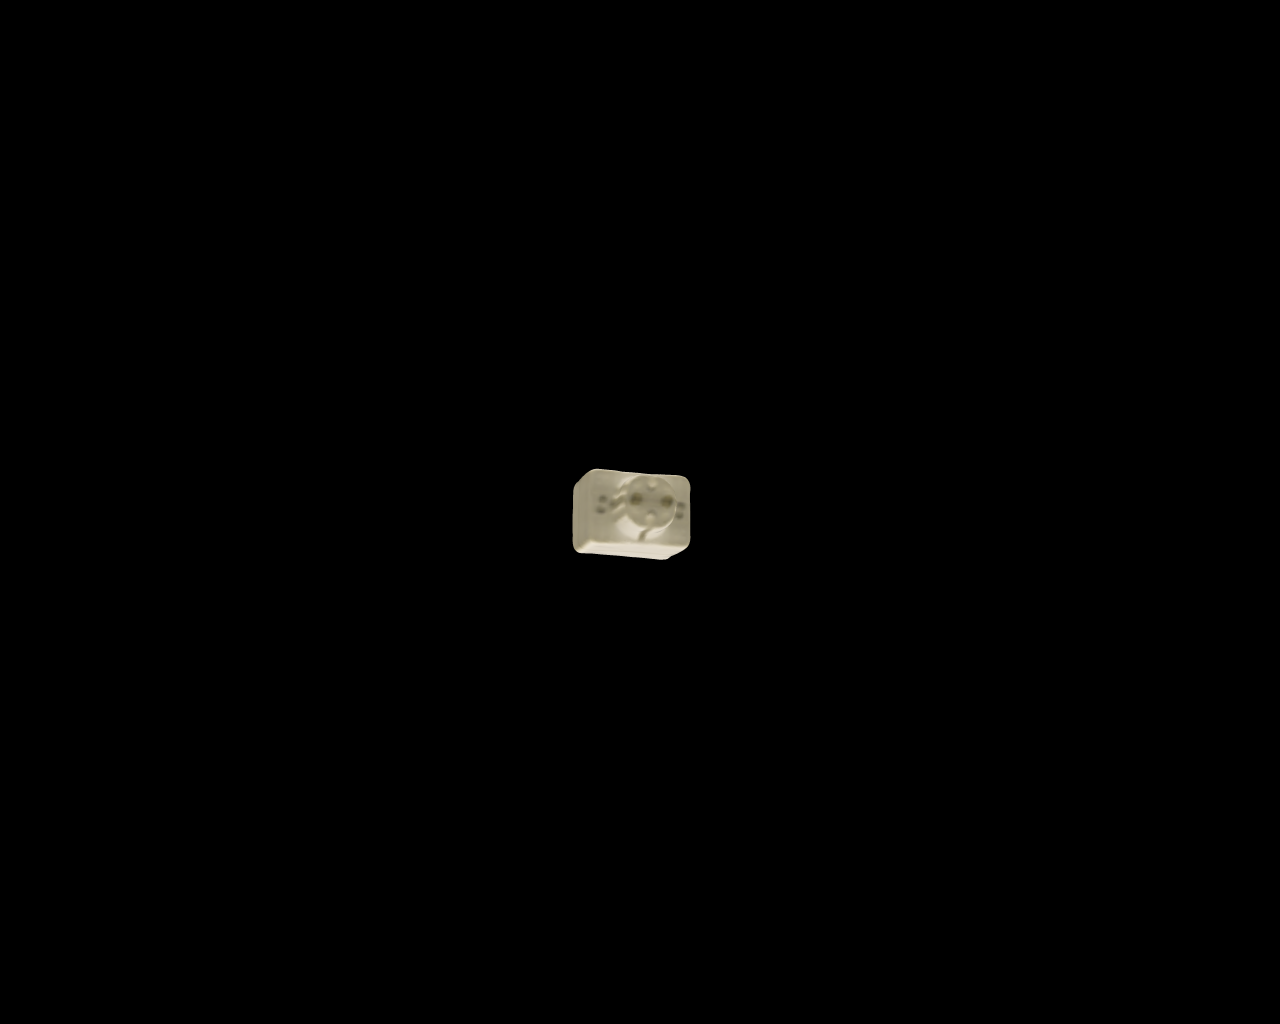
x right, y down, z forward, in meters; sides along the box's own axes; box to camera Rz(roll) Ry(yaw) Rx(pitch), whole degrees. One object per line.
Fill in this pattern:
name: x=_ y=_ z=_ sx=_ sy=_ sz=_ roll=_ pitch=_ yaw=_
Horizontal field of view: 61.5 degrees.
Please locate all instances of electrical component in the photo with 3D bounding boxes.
electrical component: x=0.001 y=-0.003 z=0.650 sx=0.066 sy=0.047 sz=0.076 roll=5 pitch=-15 yaw=-18
